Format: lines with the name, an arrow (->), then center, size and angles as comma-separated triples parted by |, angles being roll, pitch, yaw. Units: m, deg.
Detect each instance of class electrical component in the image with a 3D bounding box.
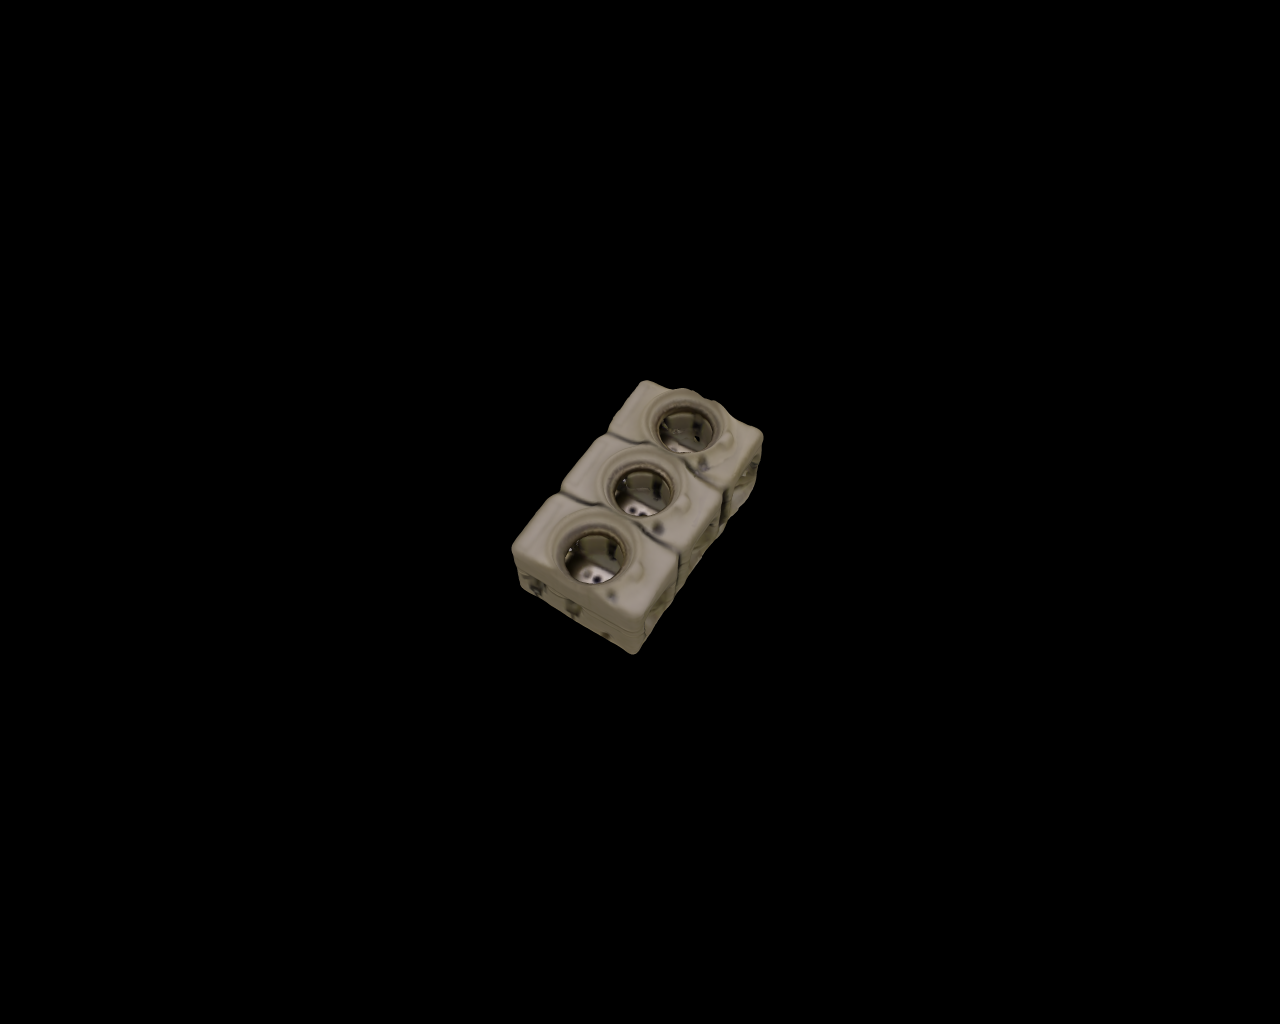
electrical component -> 0.001, -0.003, 0.650 | 0.089, 0.150, 0.061 | 28, -28, 16
